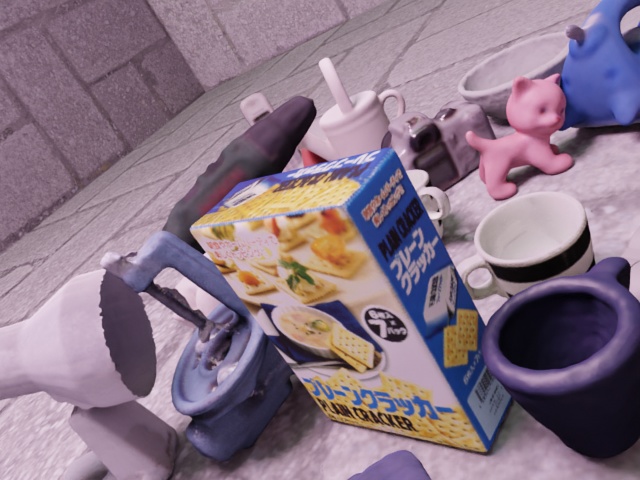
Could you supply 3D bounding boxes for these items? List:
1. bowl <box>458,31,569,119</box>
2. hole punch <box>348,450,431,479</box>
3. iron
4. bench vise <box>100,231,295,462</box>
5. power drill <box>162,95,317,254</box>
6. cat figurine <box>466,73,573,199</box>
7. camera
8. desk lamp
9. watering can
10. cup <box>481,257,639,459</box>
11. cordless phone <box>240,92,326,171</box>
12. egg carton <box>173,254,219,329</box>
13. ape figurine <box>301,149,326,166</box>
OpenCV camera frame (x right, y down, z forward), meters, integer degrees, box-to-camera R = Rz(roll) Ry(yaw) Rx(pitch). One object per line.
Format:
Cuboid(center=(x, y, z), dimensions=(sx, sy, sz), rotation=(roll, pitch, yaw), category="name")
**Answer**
Cuboid(center=(0.285, -0.219, 0.807), dimensions=(0.167, 0.075, 0.167), rotation=(-26, 24, 13), category="bowl")
Cuboid(center=(0.025, 0.176, 0.331), dimensions=(0.109, 0.091, 0.101), rotation=(-35, 24, -6), category="hole punch")
Cuboid(center=(0.363, -0.233, 0.656), dimensions=(0.259, 0.142, 0.118), rotation=(-42, 26, -23), category="iron")
Cuboid(center=(-0.076, 0.061, 0.516), dimensions=(0.121, 0.220, 0.208), rotation=(-1, 38, 50), category="bench vise")
Cuboid(center=(-0.056, -0.025, 0.675), dimensions=(0.230, 0.209, 0.075), rotation=(-37, 24, -12), category="power drill")
Cuboid(center=(0.226, -0.127, 0.645), dimensions=(0.127, 0.118, 0.067), rotation=(-27, 24, 10), category="cat figurine")
Cuboid(center=(0.143, -0.136, 0.784), dimensions=(0.143, 0.101, 0.136), rotation=(-33, 24, -3), category="camera")
Cuboid(center=(-0.222, 0.150, 0.528), dimensions=(0.203, 0.214, 0.117), rotation=(-29, 24, 6), category="desk lamp")
Cuboid(center=(0.043, -0.186, 0.886), dimensions=(0.173, 0.194, 0.100), rotation=(-36, 24, -9), category="watering can")
Cuboid(center=(0.165, 0.075, 0.352), dimensions=(0.118, 0.095, 0.091), rotation=(-43, 26, -23), category="cup")
Cuboid(center=(-0.045, -0.194, 1.022), dimensions=(0.148, 0.185, 0.094), rotation=(-36, 24, -10), category="cordless phone")
Cuboid(center=(-0.128, 0.057, 0.776), dimensions=(0.107, 0.069, 0.150), rotation=(-13, 30, 37), category="egg carton")
Cuboid(center=(0.000, -0.132, 0.961), dimensions=(0.076, 0.092, 0.078), rotation=(-24, 25, 17), category="ape figurine")
